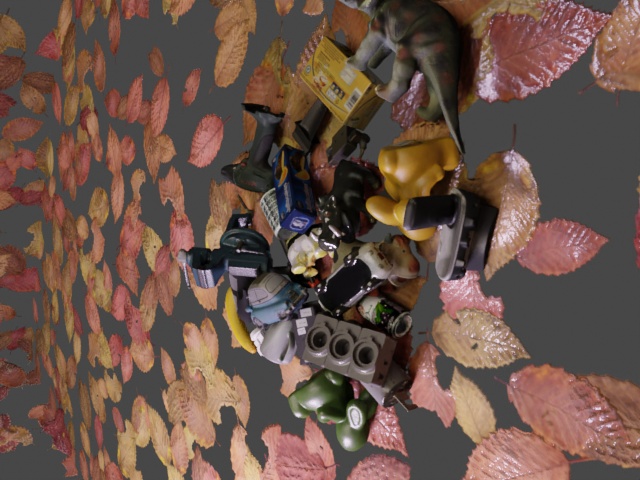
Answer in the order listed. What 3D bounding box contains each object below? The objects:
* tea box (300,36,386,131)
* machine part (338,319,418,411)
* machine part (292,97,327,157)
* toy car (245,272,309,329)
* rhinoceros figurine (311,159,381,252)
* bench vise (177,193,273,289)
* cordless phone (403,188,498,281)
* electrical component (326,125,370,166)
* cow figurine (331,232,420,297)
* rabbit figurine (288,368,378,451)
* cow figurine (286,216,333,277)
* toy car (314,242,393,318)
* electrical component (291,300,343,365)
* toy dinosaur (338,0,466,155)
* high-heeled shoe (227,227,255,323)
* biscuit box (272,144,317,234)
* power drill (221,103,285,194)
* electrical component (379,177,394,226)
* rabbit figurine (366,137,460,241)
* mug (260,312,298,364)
[{"bbox_3d":[0.046,-0.301,1.034,0.098,0.068,0.170,-51,55,27],"label":"tea box"},{"bbox_3d":[0.094,0.234,1.029,0.243,0.079,0.079,46,126,37],"label":"machine part"},{"bbox_3d":[-0.015,-0.250,1.139,0.139,0.039,0.084,-52,52,40],"label":"machine part"},{"bbox_3d":[-0.105,0.123,1.175,0.103,0.109,0.162,51,145,-11],"label":"toy car"},{"bbox_3d":[0.046,-0.063,0.999,0.073,0.112,0.190,-12,53,47],"label":"rhinoceros figurine"},{"bbox_3d":[-0.212,0.011,1.270,0.224,0.241,0.128,-4,133,13],"label":"bench vise"},{"bbox_3d":[0.184,-0.004,0.826,0.089,0.184,0.146,22,110,41],"label":"cordless phone"},{"bbox_3d":[0.053,-0.182,1.066,0.102,0.045,0.078,-46,32,37],"label":"electrical component"},{"bbox_3d":[0.104,0.037,1.000,0.195,0.085,0.127,12,109,48],"label":"cow figurine"},{"bbox_3d":[0.050,0.338,1.089,0.159,0.121,0.170,-39,83,36],"label":"rabbit figurine"},{"bbox_3d":[0.000,-0.004,1.115,0.167,0.068,0.098,-40,55,27],"label":"cow figurine"},{"bbox_3d":[0.055,0.076,0.966,0.073,0.056,0.201,53,140,10],"label":"toy car"},{"bbox_3d":[-0.002,0.196,1.151,0.115,0.058,0.134,-16,81,46],"label":"electrical component"},{"bbox_3d":[0.156,-0.331,0.887,0.405,0.131,0.192,48,128,27],"label":"toy dinosaur"},{"bbox_3d":[-0.198,0.086,1.377,0.145,0.086,0.249,90,169,-54],"label":"high-heeled shoe"},{"bbox_3d":[-0.055,-0.109,1.128,0.063,0.059,0.203,-46,39,35],"label":"biscuit box"},{"bbox_3d":[-0.160,-0.215,1.275,0.232,0.086,0.207,29,111,42],"label":"power drill"},{"bbox_3d":[0.140,-0.074,0.990,0.063,0.021,0.094,-6,88,48],"label":"electrical component"},{"bbox_3d":[0.159,-0.075,0.894,0.122,0.162,0.173,6,116,36],"label":"rabbit figurine"},{"bbox_3d":[-0.081,0.220,1.216,0.110,0.081,0.107,-124,54,-69],"label":"mug"}]
